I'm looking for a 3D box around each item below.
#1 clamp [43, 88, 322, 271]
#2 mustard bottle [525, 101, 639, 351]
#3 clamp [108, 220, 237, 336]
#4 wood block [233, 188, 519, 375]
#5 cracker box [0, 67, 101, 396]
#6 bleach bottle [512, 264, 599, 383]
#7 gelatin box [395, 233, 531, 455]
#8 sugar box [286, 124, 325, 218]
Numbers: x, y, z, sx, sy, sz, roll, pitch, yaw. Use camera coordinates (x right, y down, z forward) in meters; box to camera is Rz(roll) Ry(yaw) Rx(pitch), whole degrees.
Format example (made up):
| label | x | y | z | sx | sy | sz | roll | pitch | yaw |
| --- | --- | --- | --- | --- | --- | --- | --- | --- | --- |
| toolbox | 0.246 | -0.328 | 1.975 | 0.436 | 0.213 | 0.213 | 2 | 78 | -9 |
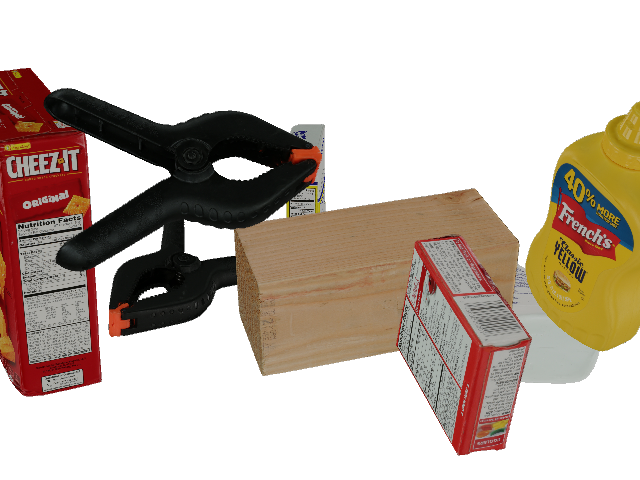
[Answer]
| label | x | y | z | sx | sy | sz | roll | pitch | yaw |
| --- | --- | --- | --- | --- | --- | --- | --- | --- | --- |
| clamp | -0.088 | -0.051 | 0.654 | 0.171 | 0.120 | 0.039 | -11 | -18 | -20 |
| mustard bottle | 0.196 | -0.016 | 0.724 | 0.058 | 0.192 | 0.096 | -20 | 52 | -21 |
| clamp | -0.135 | 0.026 | 1.009 | 0.165 | 0.036 | 0.209 | 25 | 37 | 29 |
| wood block | 0.042 | 0.031 | 0.853 | 0.206 | 0.090 | 0.091 | -9 | 33 | -13 |
| cracker box | -0.234 | -0.009 | 0.843 | 0.072 | 0.214 | 0.164 | -11 | 29 | -25 |
| bleach bottle | 0.167 | 0.050 | 1.017 | 0.102 | 0.068 | 0.251 | 3 | 20 | -13 |
| gelatin box | 0.071 | 0.051 | 0.542 | 0.030 | 0.073 | 0.089 | -6 | 37 | -16 |
| sugar box | -0.018 | -0.042 | 1.270 | 0.048 | 0.176 | 0.093 | -1 | 23 | 5 |
